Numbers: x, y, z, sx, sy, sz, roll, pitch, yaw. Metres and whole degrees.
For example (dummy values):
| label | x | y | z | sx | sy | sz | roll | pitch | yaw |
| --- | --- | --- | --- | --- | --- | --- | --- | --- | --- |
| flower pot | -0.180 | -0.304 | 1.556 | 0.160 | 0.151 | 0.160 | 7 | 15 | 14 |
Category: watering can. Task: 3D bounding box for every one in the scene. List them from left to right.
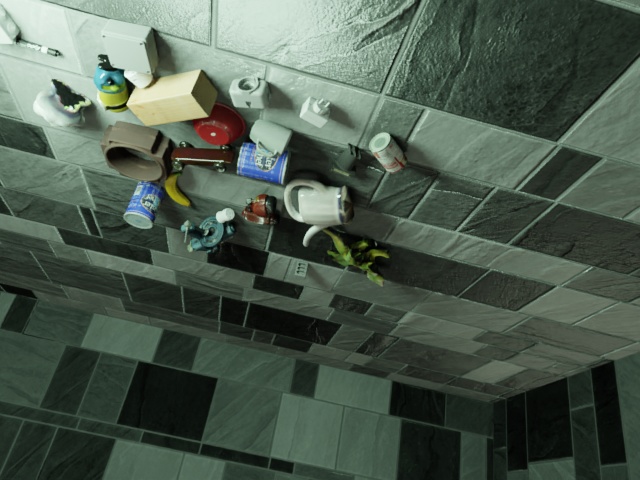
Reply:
| label | x | y | z | sx | sy | sz | roll | pitch | yaw |
| --- | --- | --- | --- | --- | --- | --- | --- | --- | --- |
| watering can | 0.005 | -0.086 | 1.707 | 0.224 | 0.106 | 0.339 | 3 | 143 | 14 |

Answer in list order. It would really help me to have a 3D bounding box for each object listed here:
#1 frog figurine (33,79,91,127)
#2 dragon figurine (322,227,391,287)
| label | x | y | z | sx | sy | sz | roll | pitch | yaw |
| --- | --- | --- | --- | --- | --- | --- | --- | --- | --- |
| frog figurine | -0.752 | -0.364 | 1.482 | 0.137 | 0.125 | 0.157 | 12 | 145 | -44 |
| dragon figurine | 0.109 | 0.061 | 1.965 | 0.407 | 0.124 | 0.240 | 34 | 153 | -19 |
